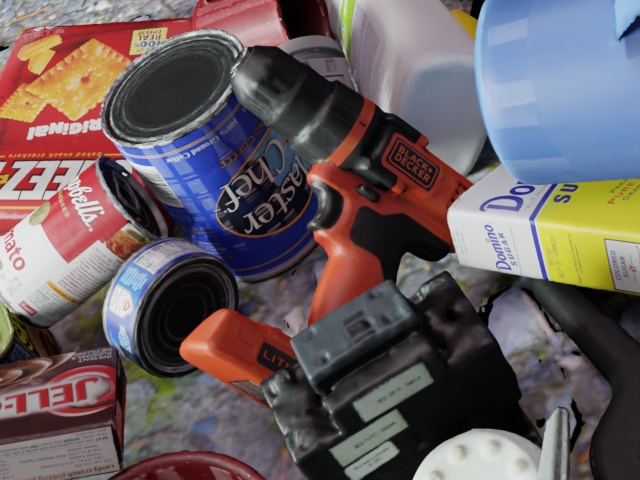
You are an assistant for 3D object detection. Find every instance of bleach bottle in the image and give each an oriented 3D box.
[{"bbox_3d":[0.050,-0.152,0.761,0.068,0.103,0.251,-4,41,-15],"label":"bleach bottle"}]

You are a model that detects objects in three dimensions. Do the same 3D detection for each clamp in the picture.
[{"bbox_3d":[0.173,0.077,0.532,0.165,0.036,0.209,-3,47,29],"label":"clamp"}]

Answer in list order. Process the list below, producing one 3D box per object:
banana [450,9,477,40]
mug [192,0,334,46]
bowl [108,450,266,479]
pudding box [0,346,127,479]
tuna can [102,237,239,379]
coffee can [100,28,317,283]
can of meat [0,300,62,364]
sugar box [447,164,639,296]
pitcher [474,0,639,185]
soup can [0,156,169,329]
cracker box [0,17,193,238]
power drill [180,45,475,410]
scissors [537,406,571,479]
[{"bbox_3d":[0.135,-0.111,0.726,0.069,0.037,0.198,-20,39,-32],"label":"banana"},{"bbox_3d":[-0.051,-0.171,0.827,0.082,0.117,0.093,-13,44,26],"label":"mug"},{"bbox_3d":[-0.075,0.193,0.554,0.162,0.055,0.162,-16,46,17],"label":"bowl"},{"bbox_3d":[-0.170,0.105,0.617,0.113,0.039,0.090,-11,23,-5],"label":"pudding box"},{"bbox_3d":[-0.093,0.044,0.676,0.034,0.086,0.086,25,67,40],"label":"tuna can"},{"bbox_3d":[-0.065,-0.053,0.707,0.103,0.140,0.103,-16,46,17],"label":"coffee can"},{"bbox_3d":[-0.214,0.076,0.717,0.057,0.084,0.102,-36,44,-3],"label":"can of meat"},{"bbox_3d":[0.164,-0.014,0.574,0.177,0.048,0.093,12,38,45],"label":"sugar box"},{"bbox_3d":[0.198,-0.096,0.502,0.243,0.149,0.144,-7,32,30],"label":"pitcher"},{"bbox_3d":[-0.159,0.003,0.694,0.102,0.068,0.068,-37,43,10],"label":"soup can"},{"bbox_3d":[-0.182,-0.079,0.828,0.164,0.072,0.213,0,50,14],"label":"cracker box"},{"bbox_3d":[-0.004,0.001,0.615,0.187,0.184,0.057,-62,16,-19],"label":"power drill"},{"bbox_3d":[0.073,0.175,0.449,0.096,0.016,0.202,-13,77,39],"label":"scissors"}]
